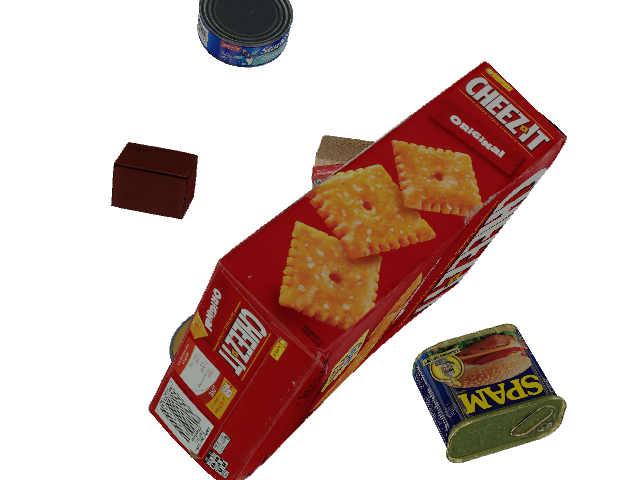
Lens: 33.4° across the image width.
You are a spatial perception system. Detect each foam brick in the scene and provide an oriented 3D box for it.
[{"bbox_3d":[-0.170,-0.062,1.100,0.078,0.051,0.053,11,31,3],"label":"foam brick"}]

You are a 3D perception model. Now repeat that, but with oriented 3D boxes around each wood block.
[{"bbox_3d":[0.031,-0.020,1.372,0.090,0.206,0.090,9,25,4],"label":"wood block"}]

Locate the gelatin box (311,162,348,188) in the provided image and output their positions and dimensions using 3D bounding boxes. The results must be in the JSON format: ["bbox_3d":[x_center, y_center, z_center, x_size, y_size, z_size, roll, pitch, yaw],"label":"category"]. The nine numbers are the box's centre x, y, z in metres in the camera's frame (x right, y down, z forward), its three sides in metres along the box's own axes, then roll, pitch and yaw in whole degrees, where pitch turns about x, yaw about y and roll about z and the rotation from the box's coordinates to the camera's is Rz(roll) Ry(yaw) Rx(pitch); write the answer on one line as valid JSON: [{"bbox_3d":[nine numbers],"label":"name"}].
[{"bbox_3d":[0.032,-0.040,1.152,0.073,0.089,0.030,-5,29,5],"label":"gelatin box"}]

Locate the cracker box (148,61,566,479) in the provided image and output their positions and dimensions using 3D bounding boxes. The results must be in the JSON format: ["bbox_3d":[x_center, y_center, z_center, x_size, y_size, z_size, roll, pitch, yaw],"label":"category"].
[{"bbox_3d":[0.020,0.020,0.571,0.213,0.072,0.164,-37,-13,-36],"label":"cracker box"}]

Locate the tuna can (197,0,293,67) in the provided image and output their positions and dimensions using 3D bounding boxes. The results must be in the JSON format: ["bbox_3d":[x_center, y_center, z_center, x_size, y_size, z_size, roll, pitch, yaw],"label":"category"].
[{"bbox_3d":[-0.070,-0.200,0.976,0.086,0.086,0.034,0,-32,-11],"label":"tuna can"}]

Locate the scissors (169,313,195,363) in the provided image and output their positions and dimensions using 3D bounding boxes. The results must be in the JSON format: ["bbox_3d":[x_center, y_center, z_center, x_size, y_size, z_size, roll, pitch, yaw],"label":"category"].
[{"bbox_3d":[-0.051,0.034,0.793,0.096,0.201,0.016,1,-44,11],"label":"scissors"}]

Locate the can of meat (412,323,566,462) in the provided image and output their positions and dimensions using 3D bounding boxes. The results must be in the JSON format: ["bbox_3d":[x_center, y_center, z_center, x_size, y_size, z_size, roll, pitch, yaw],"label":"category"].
[{"bbox_3d":[0.135,0.123,0.872,0.102,0.084,0.057,-14,-42,-12],"label":"can of meat"}]
